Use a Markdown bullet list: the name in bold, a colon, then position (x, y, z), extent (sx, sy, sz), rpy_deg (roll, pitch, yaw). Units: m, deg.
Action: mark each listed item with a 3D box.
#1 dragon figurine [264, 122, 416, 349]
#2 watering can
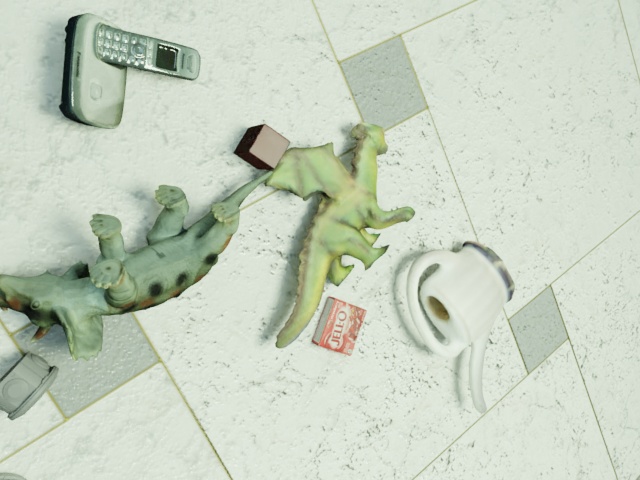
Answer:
- **dragon figurine**: position (0.003, -0.043, 0.864), extent (0.241, 0.121, 0.415), rpy_deg (48, 69, -13)
- **watering can**: position (0.294, 0.152, 1.012), extent (0.227, 0.104, 0.344), rpy_deg (-39, 108, -21)
